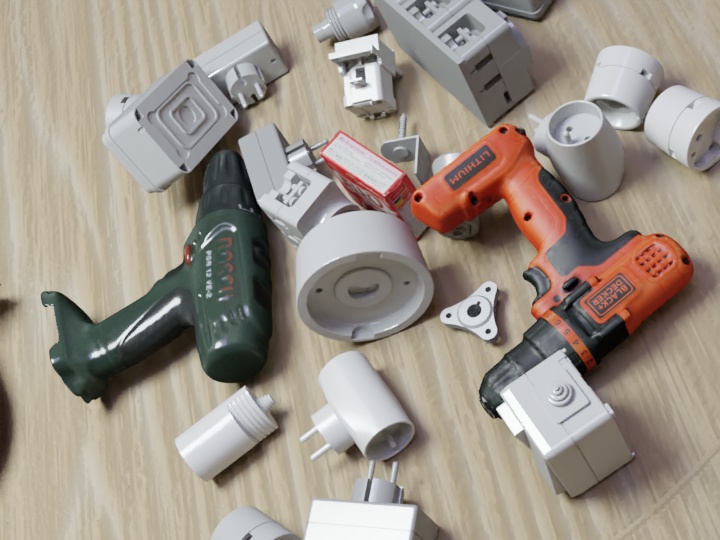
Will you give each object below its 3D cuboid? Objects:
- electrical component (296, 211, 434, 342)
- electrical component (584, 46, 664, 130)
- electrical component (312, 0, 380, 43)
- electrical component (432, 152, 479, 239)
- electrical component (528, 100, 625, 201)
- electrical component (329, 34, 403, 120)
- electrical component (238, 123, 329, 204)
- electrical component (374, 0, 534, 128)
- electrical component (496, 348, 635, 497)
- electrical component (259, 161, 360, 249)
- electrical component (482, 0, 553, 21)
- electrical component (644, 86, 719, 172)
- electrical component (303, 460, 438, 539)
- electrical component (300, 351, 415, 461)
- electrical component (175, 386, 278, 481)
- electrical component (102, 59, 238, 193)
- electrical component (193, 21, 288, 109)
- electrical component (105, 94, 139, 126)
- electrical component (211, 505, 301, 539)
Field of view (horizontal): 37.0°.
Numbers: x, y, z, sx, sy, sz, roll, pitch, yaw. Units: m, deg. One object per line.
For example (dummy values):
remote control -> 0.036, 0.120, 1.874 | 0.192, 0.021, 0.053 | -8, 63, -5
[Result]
electrical component -> 0.000, 0.000, 0.852 | 0.108, 0.108, 0.060 | -22, 48, 12
electrical component -> 0.212, -0.146, 0.872 | 0.055, 0.055, 0.047 | 14, 71, 32
electrical component -> -0.016, -0.243, 1.047 | 0.062, 0.043, 0.043 | -26, 53, 11
electrical component -> 0.081, -0.059, 0.889 | 0.044, 0.044, 0.065 | -8, 63, 21
electrical component -> 0.165, -0.101, 0.851 | 0.043, 0.077, 0.079 | -47, 52, -7
electrical component -> 0.007, -0.174, 0.978 | 0.042, 0.081, 0.063 | -8, 80, 21
electrical component -> -0.059, -0.094, 0.974 | 0.076, 0.047, 0.083 | -27, 53, 8
electrical component -> 0.082, -0.209, 0.950 | 0.062, 0.089, 0.150 | -39, 52, -1
electrical component -> 0.136, 0.104, 0.726 | 0.061, 0.096, 0.061 | -35, 52, 2
electrical component -> -0.033, -0.040, 0.901 | 0.056, 0.089, 0.050 | 31, 77, 36
electrical component -> 0.142, -0.297, 0.996 | 0.109, 0.056, 0.108 | 24, 73, 35
electrical component -> 0.254, -0.111, 0.830 | 0.055, 0.055, 0.047 | -44, 49, -5
electrical component -> 0.011, 0.173, 0.774 | 0.083, 0.047, 0.075 | -2, 60, 25
electrical component -> -0.010, 0.114, 0.823 | 0.079, 0.044, 0.077 | -37, 52, 1
electrical component -> -0.102, 0.127, 0.860 | 0.081, 0.043, 0.043 | -37, 52, 0
electrical component -> -0.178, -0.134, 1.011 | 0.057, 0.078, 0.113 | -25, 23, 40
electrical component -> -0.115, -0.188, 1.058 | 0.083, 0.047, 0.075 | -30, 52, 6
electrical component -> -0.221, -0.150, 1.082 | 0.047, 0.055, 0.055 | 3, 62, 23
electrical component -> -0.078, 0.207, 0.793 | 0.047, 0.055, 0.055 | 28, 75, 39
